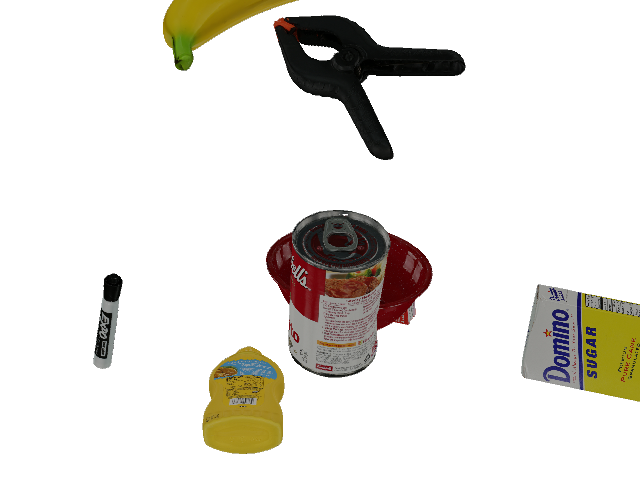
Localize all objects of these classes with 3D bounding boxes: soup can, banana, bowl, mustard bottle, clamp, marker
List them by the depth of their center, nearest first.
[{"bbox_3d":[-0.026,-0.157,0.672,0.197,0.070,0.037,-30,-28,-27],"label":"banana"},{"bbox_3d":[0.012,0.038,0.760,0.068,0.102,0.068,2,37,-2],"label":"soup can"},{"bbox_3d":[0.038,-0.154,0.933,0.120,0.172,0.039,-40,-23,-20],"label":"clamp"},{"bbox_3d":[0.026,0.045,1.044,0.162,0.055,0.162,3,29,-2],"label":"bowl"},{"bbox_3d":[-0.219,0.083,1.098,0.020,0.121,0.020,10,36,-8],"label":"marker"},{"bbox_3d":[-0.094,0.191,1.349,0.096,0.058,0.191,-2,26,0],"label":"mustard bottle"}]

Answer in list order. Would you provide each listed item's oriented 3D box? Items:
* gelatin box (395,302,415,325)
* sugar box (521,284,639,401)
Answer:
[{"bbox_3d":[0.079,0.057,1.336,0.073,0.089,0.030,10,31,25],"label":"gelatin box"},{"bbox_3d":[0.295,0.108,1.065,0.176,0.093,0.048,9,22,8],"label":"sugar box"}]
